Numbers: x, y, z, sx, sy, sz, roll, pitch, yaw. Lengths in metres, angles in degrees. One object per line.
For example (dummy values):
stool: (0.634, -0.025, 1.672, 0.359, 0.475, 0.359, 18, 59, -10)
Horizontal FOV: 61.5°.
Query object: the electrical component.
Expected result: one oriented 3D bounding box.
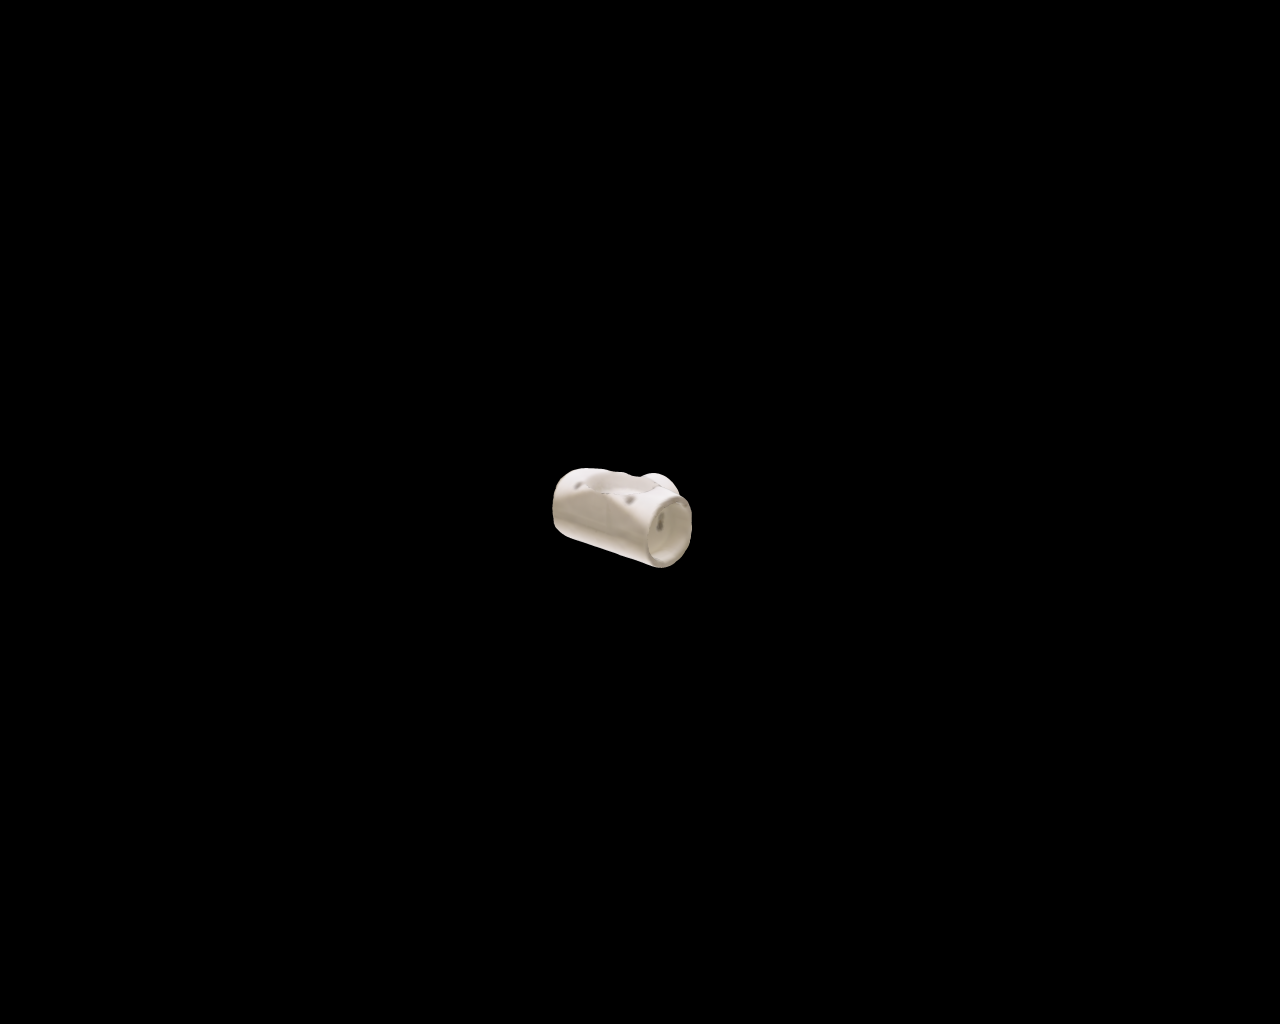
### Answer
electrical component: (0.001, -0.003, 0.650, 0.077, 0.044, 0.079, 17, 27, 38)
